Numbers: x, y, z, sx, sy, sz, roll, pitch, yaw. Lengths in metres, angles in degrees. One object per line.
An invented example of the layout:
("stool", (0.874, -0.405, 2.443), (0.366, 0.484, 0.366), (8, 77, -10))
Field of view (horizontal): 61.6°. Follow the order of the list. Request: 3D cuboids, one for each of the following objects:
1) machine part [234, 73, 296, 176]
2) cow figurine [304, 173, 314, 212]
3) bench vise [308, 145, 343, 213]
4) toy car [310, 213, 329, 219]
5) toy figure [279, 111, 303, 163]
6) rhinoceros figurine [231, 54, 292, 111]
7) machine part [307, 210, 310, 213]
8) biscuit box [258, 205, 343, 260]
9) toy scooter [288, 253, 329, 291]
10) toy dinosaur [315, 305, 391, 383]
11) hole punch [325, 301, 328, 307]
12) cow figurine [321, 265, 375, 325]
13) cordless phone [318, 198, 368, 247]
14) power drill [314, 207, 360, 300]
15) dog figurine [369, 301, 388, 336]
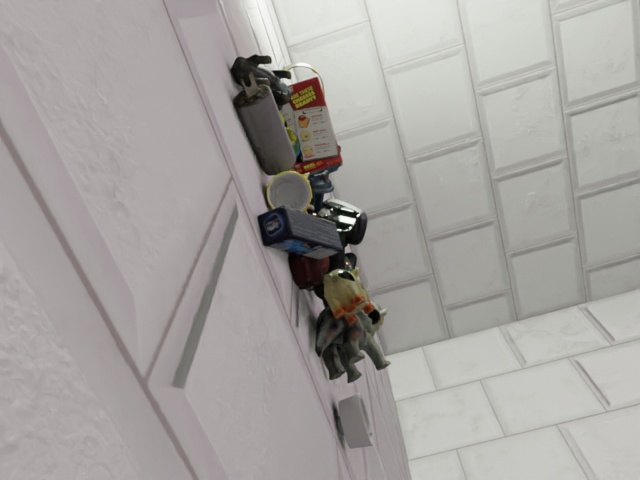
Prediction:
("machine part", (-0.107, -0.215, 1.070), (0.079, 0.079, 0.242), (-100, 172, -48))
("cow figurine", (-0.052, -0.104, 1.352), (0.167, 0.068, 0.098), (-93, 171, -63))
("bench vise", (-0.007, -0.156, 1.552), (0.224, 0.129, 0.240), (-48, 147, -64))
("toy car", (-0.003, -0.004, 1.400), (0.202, 0.089, 0.053), (68, 19, -57))
("toy figure", (-0.096, -0.229, 1.207), (0.089, 0.082, 0.180), (56, 7, 21))
("rhinoceros figurine", (-0.120, -0.326, 1.149), (0.190, 0.112, 0.073), (20, 70, -68))
("machine part", (-0.042, -0.142, 1.676), (0.084, 0.039, 0.139), (57, 19, -54))
("biscuit box", (-0.032, -0.011, 0.999), (0.202, 0.059, 0.063), (18, 53, -60))
("toy scooter", (-0.022, 0.054, 1.138), (0.183, 0.075, 0.135), (53, 22, -66))
("toy dinosaur", (0.050, 0.212, 1.223), (0.192, 0.131, 0.404), (62, 5, 28))
("hole punch", (0.054, 0.135, 1.504), (0.116, 0.092, 0.142), (-69, 156, -74))
("cow figurine", (0.055, 0.108, 1.132), (0.127, 0.085, 0.194), (61, 9, 21))
("cordless phone", (0.069, -0.020, 1.494), (0.147, 0.089, 0.184), (25, -25, 30))
("power drill", (0.047, 0.025, 1.318), (0.232, 0.086, 0.207), (-52, 156, -53))
("dog figurine", (0.139, 0.235, 1.719), (0.190, 0.172, 0.121), (-29, 113, -77))
